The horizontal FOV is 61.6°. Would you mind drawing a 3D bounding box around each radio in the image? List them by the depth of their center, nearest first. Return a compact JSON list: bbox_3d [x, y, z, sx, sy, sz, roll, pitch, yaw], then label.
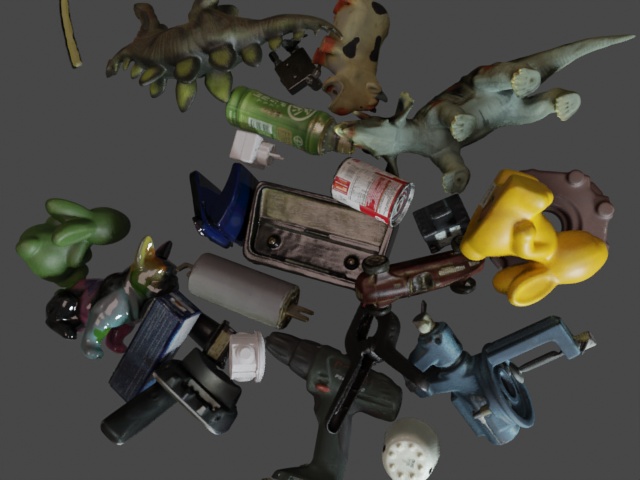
[{"bbox_3d":[-0.002,-0.003,0.847,0.230,0.073,0.131,15,89,16],"label":"radio"}]

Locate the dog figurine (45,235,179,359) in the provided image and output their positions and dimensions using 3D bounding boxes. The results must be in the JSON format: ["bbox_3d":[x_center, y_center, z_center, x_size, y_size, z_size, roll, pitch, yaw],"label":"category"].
[{"bbox_3d":[-0.344,0.080,0.919,0.192,0.108,0.219,30,89,18],"label":"dog figurine"}]

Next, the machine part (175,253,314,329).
[{"bbox_3d":[-0.123,0.081,0.872,0.243,0.079,0.079,18,90,17],"label":"machine part"}]

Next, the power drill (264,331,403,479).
[{"bbox_3d":[-0.004,0.262,0.808,0.232,0.086,0.207,15,63,10],"label":"power drill"}]

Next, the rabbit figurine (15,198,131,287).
[{"bbox_3d":[-0.425,-0.015,0.936,0.170,0.159,0.121,-25,69,-4],"label":"rabbit figurine"}]

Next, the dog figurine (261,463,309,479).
[{"bbox_3d":[-0.047,0.414,0.765,0.172,0.190,0.121,-24,80,10],"label":"dog figurine"}]

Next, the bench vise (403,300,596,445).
[{"bbox_3d":[0.244,0.163,0.735,0.240,0.129,0.223,-34,85,28],"label":"bench vise"}]

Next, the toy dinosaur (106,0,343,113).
[{"bbox_3d":[-0.182,-0.319,0.878,0.472,0.105,0.198,-9,70,25],"label":"toy dinosaur"}]

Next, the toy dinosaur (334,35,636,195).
[{"bbox_3d":[0.221,-0.193,0.778,0.405,0.131,0.192,-28,34,-5],"label":"toy dinosaur"}]

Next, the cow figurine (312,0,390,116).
[{"bbox_3d":[0.057,-0.283,0.845,0.127,0.085,0.195,21,78,-10],"label":"cow figurine"}]

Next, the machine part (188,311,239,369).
[{"bbox_3d":[-0.200,0.150,0.907,0.139,0.039,0.084,32,102,13],"label":"machine part"}]

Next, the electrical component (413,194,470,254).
[{"bbox_3d":[0.176,-0.029,0.776,0.075,0.119,0.048,-26,60,14],"label":"electrical component"}]

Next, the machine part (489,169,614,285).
[{"bbox_3d":[0.325,-0.019,0.772,0.180,0.056,0.179,-1,86,16],"label":"machine part"}]

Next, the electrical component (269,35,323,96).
[{"bbox_3d":[-0.036,-0.290,0.896,0.078,0.045,0.102,-27,79,10],"label":"electrical component"}]

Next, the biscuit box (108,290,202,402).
[{"bbox_3d":[-0.275,0.178,0.886,0.063,0.059,0.202,39,111,11],"label":"biscuit box"}]

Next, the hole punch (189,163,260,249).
[{"bbox_3d":[-0.143,-0.054,0.865,0.092,0.142,0.116,-13,71,9],"label":"hole punch"}]

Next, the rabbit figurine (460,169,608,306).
[{"bbox_3d":[0.283,0.008,0.699,0.173,0.122,0.162,25,97,-1],"label":"rabbit figurine"}]

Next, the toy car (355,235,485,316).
[{"bbox_3d":[0.148,0.052,0.769,0.202,0.053,0.089,-11,118,-10],"label":"toy car"}]

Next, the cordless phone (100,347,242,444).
[{"bbox_3d":[-0.224,0.266,0.825,0.147,0.184,0.088,39,127,14],"label":"cordless phone"}]
